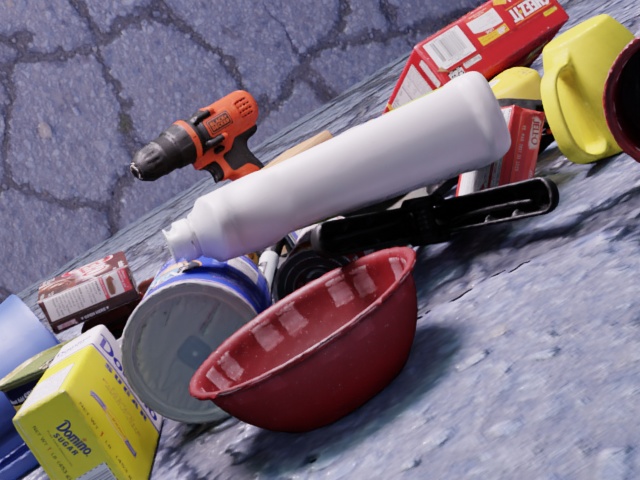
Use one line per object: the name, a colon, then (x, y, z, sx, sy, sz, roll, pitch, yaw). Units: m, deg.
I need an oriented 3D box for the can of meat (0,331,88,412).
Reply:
can of meat: (-0.209, 0.133, 0.891, 0.102, 0.084, 0.057, -24, 12, 39)

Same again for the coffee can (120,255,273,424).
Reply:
coffee can: (-0.088, 0.066, 0.803, 0.103, 0.103, 0.140, -31, 10, 5)

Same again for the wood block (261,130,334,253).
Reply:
wood block: (-0.054, -0.031, 1.207, 0.091, 0.090, 0.205, -22, 14, 49)

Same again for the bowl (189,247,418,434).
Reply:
bowl: (0.002, 0.069, 0.653, 0.162, 0.055, 0.162, -31, 10, 6)

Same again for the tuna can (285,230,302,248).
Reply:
tuna can: (-0.006, 0.001, 0.919, 0.033, 0.086, 0.086, -34, 10, -4)

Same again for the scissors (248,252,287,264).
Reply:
scissors: (-0.067, 0.046, 1.056, 0.096, 0.016, 0.201, -65, -14, 2)

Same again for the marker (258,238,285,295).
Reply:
marker: (-0.049, 0.038, 0.925, 0.020, 0.020, 0.121, -25, 36, 34)

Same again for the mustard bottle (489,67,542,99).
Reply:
mustard bottle: (0.135, -0.100, 1.061, 0.191, 0.058, 0.096, -35, 9, -17)

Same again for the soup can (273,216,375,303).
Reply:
soup can: (0.005, 0.025, 0.821, 0.068, 0.068, 0.102, -29, 10, 14)

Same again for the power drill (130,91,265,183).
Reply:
power drill: (-0.115, -0.066, 1.278, 0.184, 0.187, 0.057, -36, 12, -29)

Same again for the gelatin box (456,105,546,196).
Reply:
gelatin box: (0.142, -0.065, 0.839, 0.030, 0.073, 0.089, 10, 0, -15)

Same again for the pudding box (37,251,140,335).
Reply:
pudding box: (-0.223, 0.048, 1.030, 0.090, 0.039, 0.114, -24, 13, -10)

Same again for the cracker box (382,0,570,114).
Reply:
cracker box: (0.167, -0.187, 1.197, 0.164, 0.072, 0.214, -33, -9, -14)

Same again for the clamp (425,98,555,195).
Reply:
clamp: (0.139, -0.082, 0.945, 0.172, 0.039, 0.120, -7, -23, 26)

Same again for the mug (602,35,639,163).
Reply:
mug: (0.242, -0.095, 0.669, 0.117, 0.093, 0.081, 7, 20, 21)

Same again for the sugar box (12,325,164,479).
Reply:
sugar box: (-0.155, 0.125, 0.749, 0.048, 0.093, 0.176, -30, 10, 4)

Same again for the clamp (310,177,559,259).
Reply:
clamp: (0.068, -0.013, 0.783, 0.164, 0.036, 0.210, -11, -1, -5)

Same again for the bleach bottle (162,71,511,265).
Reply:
bleach bottle: (0.007, -0.043, 0.780, 0.250, 0.068, 0.103, -23, -2, -10)

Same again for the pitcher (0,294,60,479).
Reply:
pitcher: (-0.333, 0.176, 0.984, 0.242, 0.145, 0.149, -39, 0, -20)
